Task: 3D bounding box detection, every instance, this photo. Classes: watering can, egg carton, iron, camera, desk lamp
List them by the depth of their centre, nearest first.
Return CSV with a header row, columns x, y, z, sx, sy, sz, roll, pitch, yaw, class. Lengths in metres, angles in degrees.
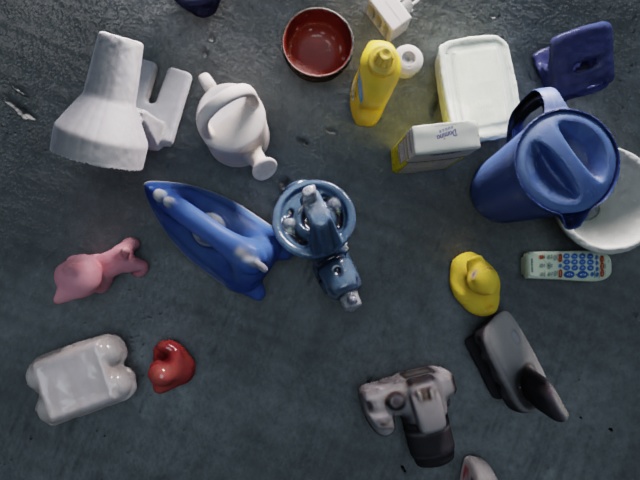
x,y,z,sx,sy,sz,roll,pitch,yaw,class
-0.276,-0.187,0.808,0.118,0.213,0.203,15,86,-1,desk lamp
-0.121,-0.167,0.824,0.173,0.194,0.101,35,86,0,watering can
-0.168,-0.019,0.838,0.258,0.141,0.119,34,86,0,iron
-0.353,0.205,0.851,0.150,0.069,0.107,-20,88,-4,egg carton
0.142,0.271,0.856,0.143,0.100,0.137,-14,87,-3,camera

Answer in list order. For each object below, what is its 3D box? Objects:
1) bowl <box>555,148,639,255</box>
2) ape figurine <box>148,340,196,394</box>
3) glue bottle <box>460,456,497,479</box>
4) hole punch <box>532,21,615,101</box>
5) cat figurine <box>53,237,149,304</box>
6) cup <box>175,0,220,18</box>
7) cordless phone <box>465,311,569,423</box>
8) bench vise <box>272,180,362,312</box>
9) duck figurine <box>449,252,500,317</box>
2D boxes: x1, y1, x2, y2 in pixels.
x,y,z,sx,sy,sz,roll,pitch,yaw,class
0.437,-0.059,0.904,0.167,0.074,0.167,0,86,-3,bowl
-0.227,0.192,0.847,0.076,0.092,0.078,26,86,-1,ape figurine
0.240,0.372,0.818,0.037,0.173,0.078,5,86,-2,glue bottle
0.411,-0.280,0.909,0.108,0.091,0.101,-18,87,-4,hole punch
-0.328,0.043,0.839,0.128,0.117,0.067,-27,88,-4,cat figurine
-0.181,-0.399,0.885,0.091,0.095,0.118,34,85,0,cup
0.294,0.183,0.827,0.094,0.185,0.147,-31,88,-4,cordless phone
0.016,-0.005,0.807,0.121,0.219,0.207,-43,89,-4,bench vise
0.248,0.068,0.881,0.077,0.086,0.104,-20,87,-4,duck figurine
